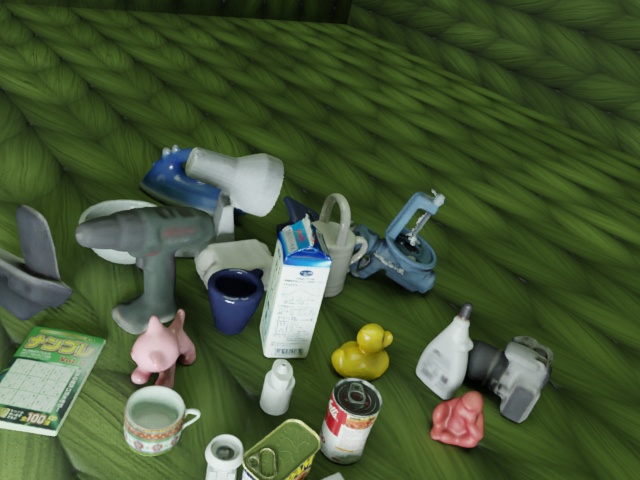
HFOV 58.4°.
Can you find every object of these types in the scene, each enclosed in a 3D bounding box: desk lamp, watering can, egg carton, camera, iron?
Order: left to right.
[{"bbox_3d":[-0.268,-0.142,1.250,0.258,0.141,0.118,15,31,1],"label":"iron"},{"bbox_3d":[-0.186,-0.074,1.104,0.204,0.213,0.117,1,33,-21],"label":"desk lamp"},{"bbox_3d":[-0.149,0.053,1.054,0.151,0.069,0.107,-8,37,-32],"label":"egg carton"},{"bbox_3d":[0.011,0.005,1.077,0.173,0.194,0.100,-16,42,-40],"label":"watering can"},{"bbox_3d":[0.312,0.208,0.966,0.136,0.101,0.143,26,33,18],"label":"camera"}]

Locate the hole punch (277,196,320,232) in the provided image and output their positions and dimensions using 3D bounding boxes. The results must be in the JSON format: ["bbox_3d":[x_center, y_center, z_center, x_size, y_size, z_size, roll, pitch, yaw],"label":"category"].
[{"bbox_3d":[-0.034,-0.037,1.228,0.101,0.091,0.108,2,33,-19],"label":"hole punch"}]

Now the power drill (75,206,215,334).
[{"bbox_3d":[-0.269,0.038,0.892,0.075,0.208,0.230,32,35,28],"label":"power drill"}]

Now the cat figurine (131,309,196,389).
[{"bbox_3d":[-0.224,0.150,0.817,0.067,0.118,0.128,18,31,6],"label":"cat figurine"}]

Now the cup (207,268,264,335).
[{"bbox_3d":[-0.137,0.102,0.954,0.091,0.095,0.118,26,33,19],"label":"cup"}]

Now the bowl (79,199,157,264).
[{"bbox_3d":[-0.354,-0.005,1.057,0.167,0.075,0.167,11,31,-6],"label":"bowl"}]

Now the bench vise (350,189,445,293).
[{"bbox_3d":[0.149,-0.007,1.129,0.207,0.220,0.121,10,31,-8],"label":"bench vise"}]

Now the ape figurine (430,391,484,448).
[{"bbox_3d":[0.213,0.260,0.848,0.076,0.092,0.077,-12,40,-36],"label":"ape figurine"}]

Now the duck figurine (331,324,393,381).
[{"bbox_3d":[0.073,0.175,0.933,0.105,0.086,0.077,-3,35,-27],"label":"duck figurine"}]

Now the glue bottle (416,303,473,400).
[{"bbox_3d":[0.210,0.170,0.914,0.037,0.173,0.078,-14,41,-38],"label":"glue bottle"}]

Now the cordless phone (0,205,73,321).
[{"bbox_3d":[-0.457,0.013,0.876,0.147,0.185,0.094,23,32,15],"label":"cordless phone"}]
